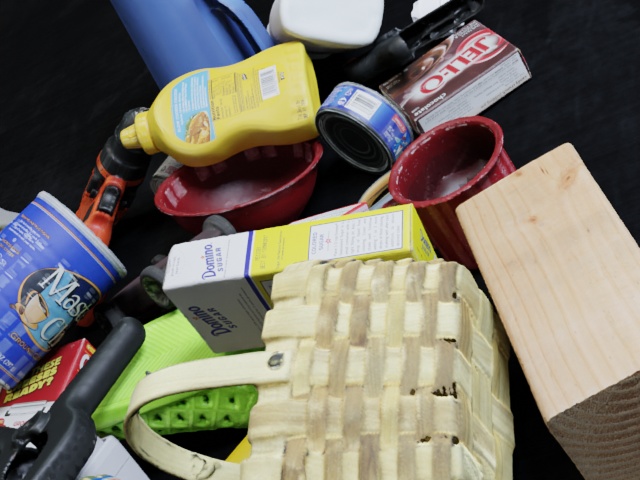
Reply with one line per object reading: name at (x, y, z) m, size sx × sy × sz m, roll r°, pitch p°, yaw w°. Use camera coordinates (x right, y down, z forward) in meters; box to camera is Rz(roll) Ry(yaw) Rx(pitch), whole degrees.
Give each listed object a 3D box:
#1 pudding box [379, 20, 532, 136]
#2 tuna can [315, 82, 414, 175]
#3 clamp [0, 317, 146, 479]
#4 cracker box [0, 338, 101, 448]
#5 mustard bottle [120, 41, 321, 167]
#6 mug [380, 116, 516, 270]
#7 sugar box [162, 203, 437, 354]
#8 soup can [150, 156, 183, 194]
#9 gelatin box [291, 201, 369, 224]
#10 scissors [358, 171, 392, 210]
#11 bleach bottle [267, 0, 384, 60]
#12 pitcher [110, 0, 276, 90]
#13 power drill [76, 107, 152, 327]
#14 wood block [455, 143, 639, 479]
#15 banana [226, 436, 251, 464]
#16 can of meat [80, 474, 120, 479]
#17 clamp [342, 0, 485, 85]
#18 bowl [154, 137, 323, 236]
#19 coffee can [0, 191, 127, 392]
pudding box at (0.121, -0.143, 0.962) m, size 0.113 × 0.039 × 0.090 m, roll -37°, pitch 32°, yaw 2°
tuna can at (0.038, -0.097, 0.944) m, size 0.086 × 0.086 × 0.033 m, roll 11°, pitch 58°, yaw 50°
clamp at (-0.187, 0.135, 0.756) m, size 0.164 × 0.036 × 0.210 m, roll -40°, pitch 18°, yaw 1°
cracker box at (-0.268, 0.200, 0.891) m, size 0.164 × 0.072 × 0.213 m, roll -18°, pitch 37°, yaw 27°
mustard bottle at (-0.097, -0.119, 1.002) m, size 0.192 × 0.058 × 0.096 m, roll -14°, pitch 64°, yaw 11°
mug at (0.100, -0.026, 0.801) m, size 0.117 × 0.081 × 0.093 m, roll -28°, pitch 34°, yaw 14°
sugar box at (-0.009, 0.030, 0.736) m, size 0.176 × 0.093 × 0.048 m, roll -7°, pitch 52°, yaw 19°
soup can at (-0.116, -0.077, 1.085) m, size 0.069 × 0.068 × 0.102 m, roll 7°, pitch 54°, yaw 48°
gelatin box at (-0.006, 0.001, 0.853) m, size 0.073 × 0.030 × 0.089 m, roll -16°, pitch 9°, yaw 29°
scissors at (0.025, 0.009, 0.891) m, size 0.201 × 0.016 × 0.096 m, roll -45°, pitch 33°, yaw -11°
bleach bottle at (-0.014, -0.223, 1.102) m, size 0.251 × 0.102 × 0.068 m, roll -163°, pitch 83°, yaw -76°
pitcher at (-0.132, -0.228, 1.123) m, size 0.149 × 0.242 × 0.145 m, roll -24°, pitch 34°, yaw 10°
power drill at (-0.215, -0.021, 1.063) m, size 0.187 × 0.057 × 0.185 m, roll -81°, pitch 18°, yaw -46°
wood block at (0.162, 0.044, 0.648) m, size 0.090 × 0.090 × 0.206 m, roll -31°, pitch 34°, yaw 12°
banana at (-0.087, 0.190, 0.756) m, size 0.198 × 0.037 × 0.070 m, roll -39°, pitch 35°, yaw -1°
can of meat at (-0.128, 0.213, 0.698) m, size 0.084 × 0.057 × 0.102 m, roll 16°, pitch 92°, yaw 27°
clamp at (0.081, -0.189, 1.022) m, size 0.120 × 0.039 × 0.172 m, roll -30°, pitch 9°, yaw -22°
bowl at (-0.067, -0.040, 0.980) m, size 0.162 × 0.055 × 0.162 m, roll -15°, pitch 25°, yaw 7°
coffee can at (-0.250, 0.043, 0.908) m, size 0.140 × 0.102 × 0.103 m, roll -47°, pitch 34°, yaw -14°
